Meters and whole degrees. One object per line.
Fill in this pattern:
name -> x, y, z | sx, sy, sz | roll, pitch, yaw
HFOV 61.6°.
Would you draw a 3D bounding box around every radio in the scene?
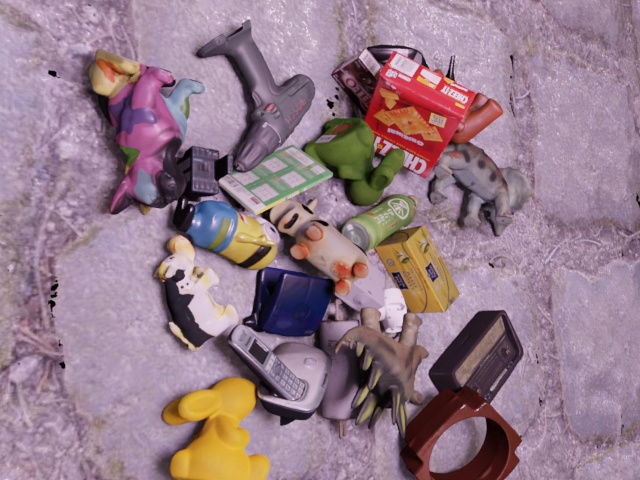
radio -> 0.350, 0.268, 1.179 | 0.229, 0.073, 0.131 | -38, 104, -32

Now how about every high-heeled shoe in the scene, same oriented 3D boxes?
high-heeled shoe -> 0.203, -0.347, 1.187 | 0.249, 0.086, 0.145 | 1, 113, -19

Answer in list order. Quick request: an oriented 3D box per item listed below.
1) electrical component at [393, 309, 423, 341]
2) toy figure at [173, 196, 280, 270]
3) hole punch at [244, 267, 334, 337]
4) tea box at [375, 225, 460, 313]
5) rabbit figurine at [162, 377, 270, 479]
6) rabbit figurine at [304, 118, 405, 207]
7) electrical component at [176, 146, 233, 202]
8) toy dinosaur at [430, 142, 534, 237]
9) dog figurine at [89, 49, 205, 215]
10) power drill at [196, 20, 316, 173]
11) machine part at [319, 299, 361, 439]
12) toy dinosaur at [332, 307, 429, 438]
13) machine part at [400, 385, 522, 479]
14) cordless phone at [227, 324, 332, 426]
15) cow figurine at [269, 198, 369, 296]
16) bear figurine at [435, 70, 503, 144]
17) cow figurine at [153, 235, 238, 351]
electrical component -> 0.172, 0.172, 1.099 | 0.094, 0.021, 0.063 | -27, 99, -35
toy figure -> -0.148, -0.010, 0.858 | 0.180, 0.089, 0.082 | 19, 40, -35
hole punch -> -0.046, 0.107, 0.915 | 0.142, 0.092, 0.115 | 12, 80, -38
tea box -> 0.197, 0.062, 1.087 | 0.068, 0.098, 0.169 | -40, 105, -33
rabbit figurine -> -0.156, 0.285, 0.812 | 0.162, 0.122, 0.173 | 31, 52, -18
rabbit figurine -> 0.081, -0.142, 1.018 | 0.121, 0.159, 0.170 | -57, 130, -38
electrical component -> -0.181, -0.103, 0.827 | 0.048, 0.119, 0.074 | 4, 84, -36
toy dinosaur -> 0.338, -0.151, 1.214 | 0.404, 0.131, 0.192 | 39, 50, -20
dog figurine -> -0.267, -0.146, 0.782 | 0.108, 0.192, 0.219 | -4, 113, -71
power drill -> -0.116, -0.255, 0.921 | 0.207, 0.086, 0.232 | 52, 57, -14
machine part -> 0.036, 0.227, 0.959 | 0.079, 0.079, 0.243 | 4, 82, -35
toy dinosaur -> 0.113, 0.218, 0.915 | 0.470, 0.105, 0.198 | 55, 39, -49
machine part -> 0.275, 0.405, 1.056 | 0.201, 0.087, 0.201 | -45, 108, -2
cordless phone -> -0.072, 0.190, 0.866 | 0.184, 0.089, 0.147 | 50, 28, -14
cow figurine -> -0.002, -0.003, 0.915 | 0.195, 0.085, 0.127 | 39, 17, 0
bear figurine -> 0.259, -0.296, 1.114 | 0.195, 0.132, 0.120 | 44, 16, -14
cow figurine -> -0.204, 0.081, 0.819 | 0.098, 0.068, 0.167 | -35, 102, -28
